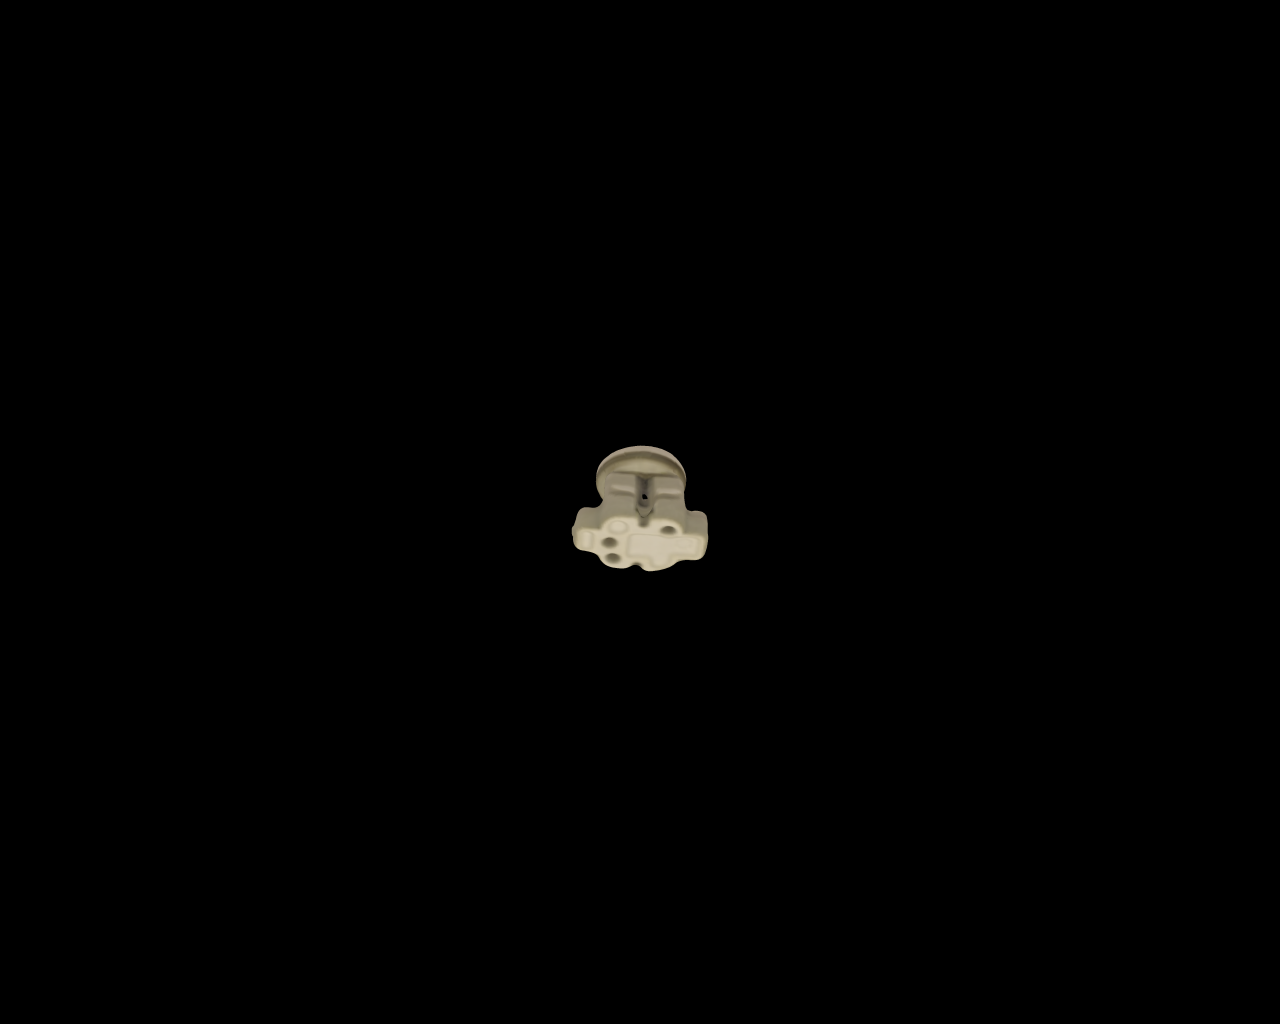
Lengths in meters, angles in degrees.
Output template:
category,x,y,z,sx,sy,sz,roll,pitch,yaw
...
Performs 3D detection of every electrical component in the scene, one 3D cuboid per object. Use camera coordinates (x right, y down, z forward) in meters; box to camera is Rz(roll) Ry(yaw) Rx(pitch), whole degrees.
category,x,y,z,sx,sy,sz,roll,pitch,yaw
electrical component,0.001,-0.003,0.650,0.078,0.057,0.057,4,-39,-4
